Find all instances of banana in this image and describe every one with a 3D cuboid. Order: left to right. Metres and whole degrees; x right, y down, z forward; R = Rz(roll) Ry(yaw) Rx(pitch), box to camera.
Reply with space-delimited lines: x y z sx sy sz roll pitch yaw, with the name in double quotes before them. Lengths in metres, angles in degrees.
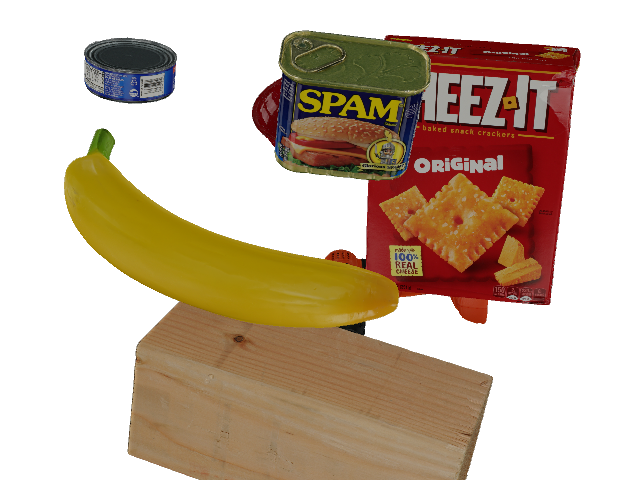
"banana" -0.059 0.000 0.519 0.198 0.069 0.037 29 -30 22

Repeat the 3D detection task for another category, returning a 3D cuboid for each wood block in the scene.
"wood block" -0.007 0.111 0.676 0.206 0.090 0.090 17 29 14

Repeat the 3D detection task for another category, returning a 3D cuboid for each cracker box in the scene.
"cracker box" 0.125 -0.057 0.905 0.164 0.214 0.072 6 24 11

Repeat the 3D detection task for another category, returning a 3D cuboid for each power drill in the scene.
"power drill" 0.094 0.063 1.225 0.187 0.057 0.184 -1 28 -1

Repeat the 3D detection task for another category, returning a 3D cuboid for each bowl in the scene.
"bowl" 0.011 -0.120 1.113 0.162 0.055 0.162 -4 40 3

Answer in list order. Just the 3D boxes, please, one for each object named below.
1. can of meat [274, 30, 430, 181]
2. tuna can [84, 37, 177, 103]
"can of meat" 0.019 -0.091 0.741 0.102 0.084 0.057 7 44 -2
"tuna can" -0.178 -0.160 1.002 0.086 0.034 0.086 6 30 -3
